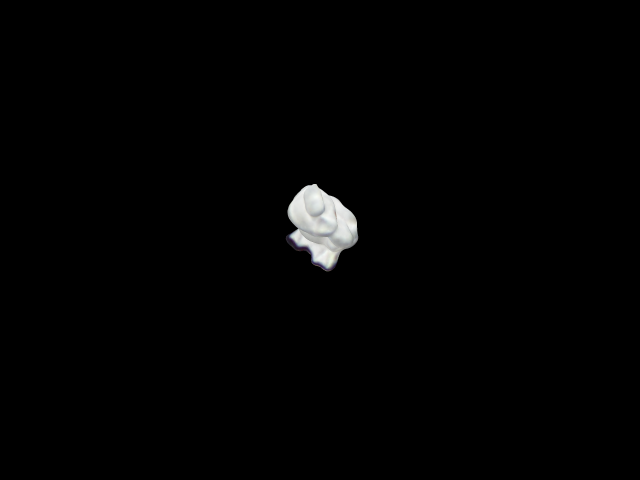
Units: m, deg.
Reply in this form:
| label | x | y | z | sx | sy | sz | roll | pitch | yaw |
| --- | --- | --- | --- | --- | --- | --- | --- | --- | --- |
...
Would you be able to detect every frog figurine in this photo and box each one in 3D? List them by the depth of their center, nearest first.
| label | x | y | z | sx | sy | sz | roll | pitch | yaw |
| --- | --- | --- | --- | --- | --- | --- | --- | --- | --- |
| frog figurine | 0.003 | -0.043 | 0.850 | 0.123 | 0.155 | 0.140 | -18 | 49 | -16 |
